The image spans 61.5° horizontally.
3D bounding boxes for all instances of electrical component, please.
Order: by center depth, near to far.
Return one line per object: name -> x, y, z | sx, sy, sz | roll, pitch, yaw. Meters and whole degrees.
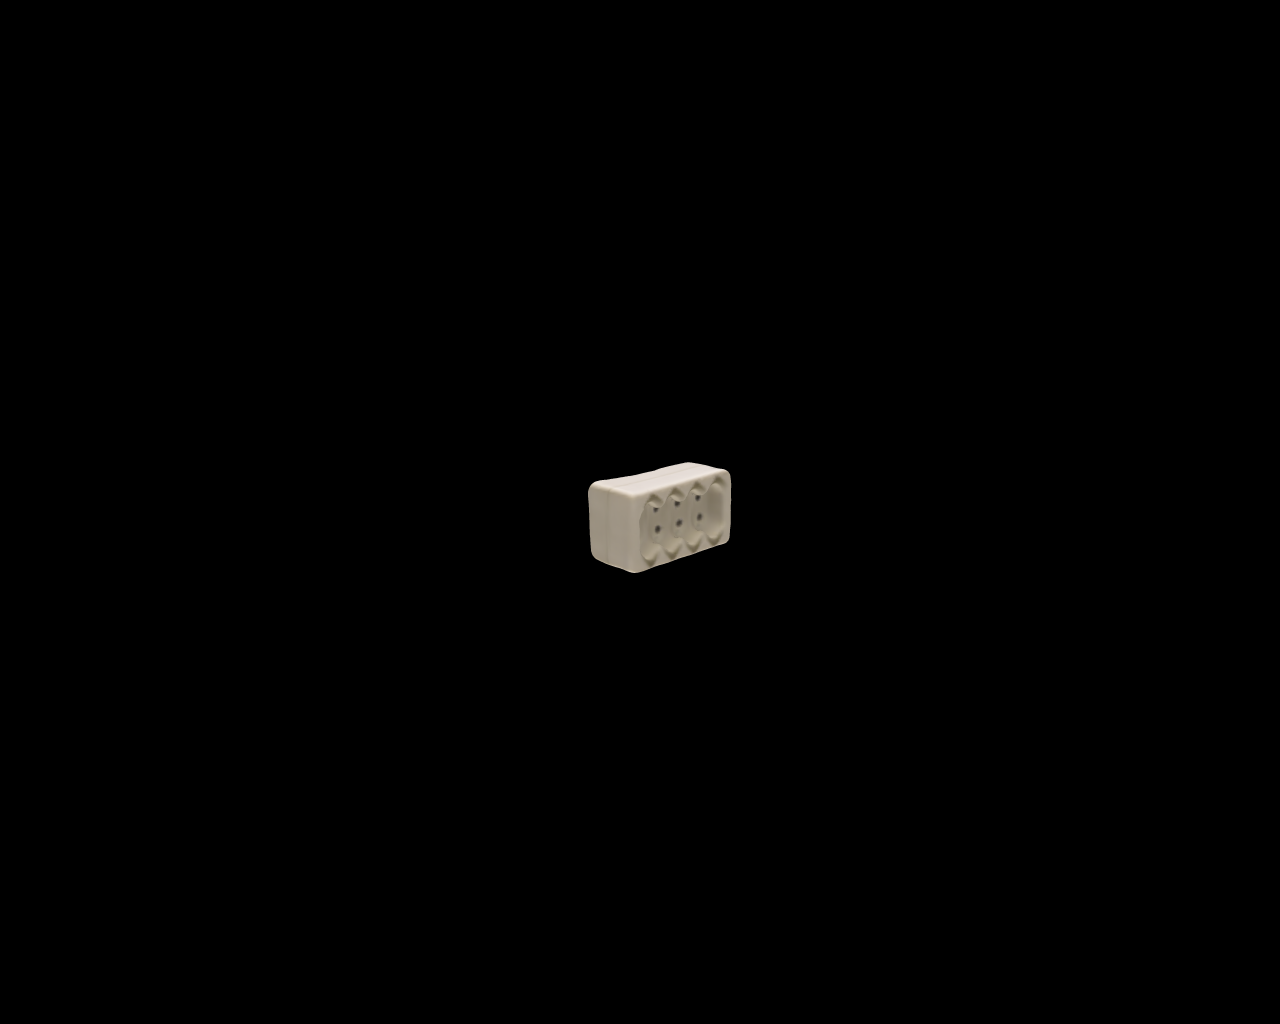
electrical component -> 0.001, -0.003, 0.650 | 0.083, 0.047, 0.076 | -14, 22, -40
